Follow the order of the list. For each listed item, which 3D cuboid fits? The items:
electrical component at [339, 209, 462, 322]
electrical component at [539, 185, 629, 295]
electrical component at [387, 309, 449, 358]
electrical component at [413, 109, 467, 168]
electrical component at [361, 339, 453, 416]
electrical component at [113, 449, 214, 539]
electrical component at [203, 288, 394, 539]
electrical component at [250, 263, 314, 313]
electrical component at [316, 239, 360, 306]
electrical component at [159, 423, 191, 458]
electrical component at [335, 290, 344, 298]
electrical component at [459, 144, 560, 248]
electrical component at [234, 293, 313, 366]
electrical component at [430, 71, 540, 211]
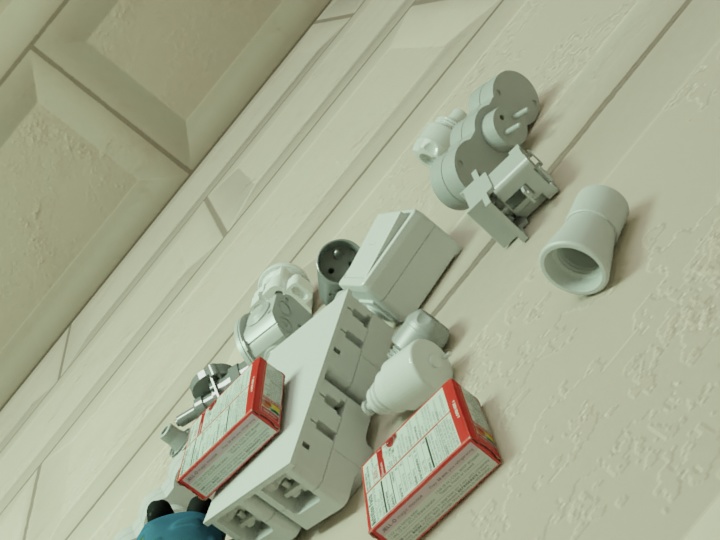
[{"bbox_3d":[0.026,0.000,0.898,0.096,0.061,0.062,-55,17,-12],"label":"electrical component"},{"bbox_3d":[0.143,-0.022,0.671,0.044,0.044,0.065,-31,21,50],"label":"electrical component"},{"bbox_3d":[0.037,0.060,0.788,0.061,0.035,0.035,-53,16,4],"label":"electrical component"},{"bbox_3d":[0.084,-0.130,1.056,0.062,0.043,0.043,-56,17,-17],"label":"electrical component"},{"bbox_3d":[0.030,0.080,0.753,0.078,0.040,0.040,-39,20,36],"label":"electrical component"},{"bbox_3d":[-0.164,0.223,0.942,0.138,0.052,0.074,-53,16,-8],"label":"electrical component"},{"bbox_3d":[-0.039,0.116,0.822,0.105,0.060,0.186,-39,20,35],"label":"electrical component"},{"bbox_3d":[-0.081,0.028,1.132,0.078,0.058,0.057,-44,21,24],"label":"electrical component"},{"bbox_3d":[0.000,0.000,0.980,0.079,0.043,0.077,-19,-19,-7],"label":"electrical component"},{"bbox_3d":[-0.163,0.171,1.034,0.048,0.062,0.048,-46,17,18],"label":"electrical component"},{"bbox_3d":[-0.010,0.047,0.935,0.040,0.040,0.046,-24,37,57],"label":"electrical component"},{"bbox_3d":[0.116,-0.059,0.822,0.064,0.042,0.081,-43,18,14],"label":"electrical component"},{"bbox_3d":[-0.073,0.065,0.992,0.051,0.080,0.080,-38,20,22],"label":"electrical component"},{"bbox_3d":[0.118,-0.117,0.919,0.074,0.052,0.138,-27,29,55],"label":"electrical component"}]
